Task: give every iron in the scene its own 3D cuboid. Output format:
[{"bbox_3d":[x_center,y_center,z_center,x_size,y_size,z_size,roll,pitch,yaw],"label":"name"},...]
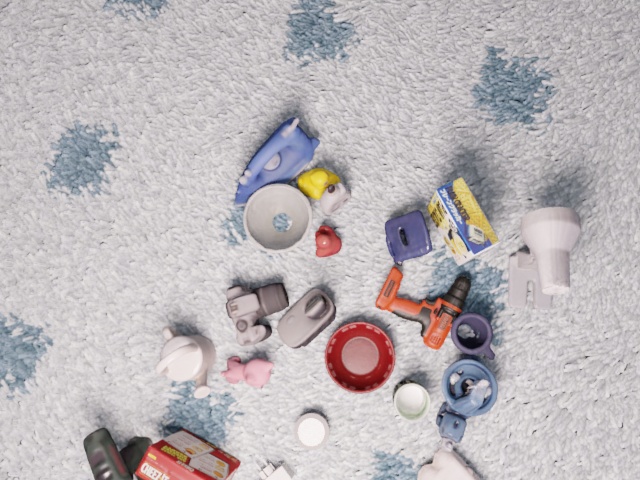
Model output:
[{"bbox_3d":[-0.123,-0.184,1.358,0.118,0.141,0.258,43,88,9],"label":"iron"}]

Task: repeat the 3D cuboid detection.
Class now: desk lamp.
[{"bbox_3d":[0.485,0.045,1.239,0.118,0.213,0.203,2,82,5],"label":"desk lamp"}]

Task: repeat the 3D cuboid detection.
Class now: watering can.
[{"bbox_3d":[-0.300,0.270,1.283,0.172,0.194,0.101,32,86,9],"label":"watering can"}]

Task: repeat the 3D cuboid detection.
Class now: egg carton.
[{"bbox_3d":[0.294,0.539,1.259,0.107,0.069,0.150,-45,81,-2],"label":"egg carton"}]

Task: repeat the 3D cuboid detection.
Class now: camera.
[{"bbox_3d":[-0.140,0.163,1.332,0.137,0.101,0.143,-18,81,2],"label":"camera"}]

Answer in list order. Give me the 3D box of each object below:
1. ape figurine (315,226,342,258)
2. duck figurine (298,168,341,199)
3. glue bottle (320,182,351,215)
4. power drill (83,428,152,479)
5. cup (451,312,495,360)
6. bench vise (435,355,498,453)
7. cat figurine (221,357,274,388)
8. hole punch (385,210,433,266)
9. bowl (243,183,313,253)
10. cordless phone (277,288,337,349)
[{"bbox_3d":[0.012,0.005,1.346,0.076,0.092,0.078,27,85,8],"label":"ape figurine"},{"bbox_3d":[-0.004,-0.142,1.371,0.104,0.086,0.077,2,82,5],"label":"duck figurine"},{"bbox_3d":[0.032,-0.103,1.318,0.078,0.173,0.037,-36,80,-1],"label":"glue bottle"},{"bbox_3d":[-0.419,0.512,1.252,0.075,0.208,0.229,-36,81,-1],"label":"power drill"},{"bbox_3d":[0.344,0.219,1.286,0.092,0.095,0.117,-41,81,-2],"label":"cup"},{"bbox_3d":[0.317,0.350,1.207,0.121,0.220,0.207,4,82,6],"label":"bench vise"},{"bbox_3d":[-0.163,0.303,1.305,0.127,0.118,0.067,-1,82,5],"label":"cat figurine"},{"bbox_3d":[0.203,-0.004,1.331,0.101,0.091,0.108,-16,81,3],"label":"hole punch"},{"bbox_3d":[-0.096,-0.047,1.371,0.167,0.075,0.167,-1,82,5],"label":"bowl"},{"bbox_3d":[-0.035,0.176,1.278,0.094,0.185,0.147,43,88,9],"label":"cordless phone"}]
